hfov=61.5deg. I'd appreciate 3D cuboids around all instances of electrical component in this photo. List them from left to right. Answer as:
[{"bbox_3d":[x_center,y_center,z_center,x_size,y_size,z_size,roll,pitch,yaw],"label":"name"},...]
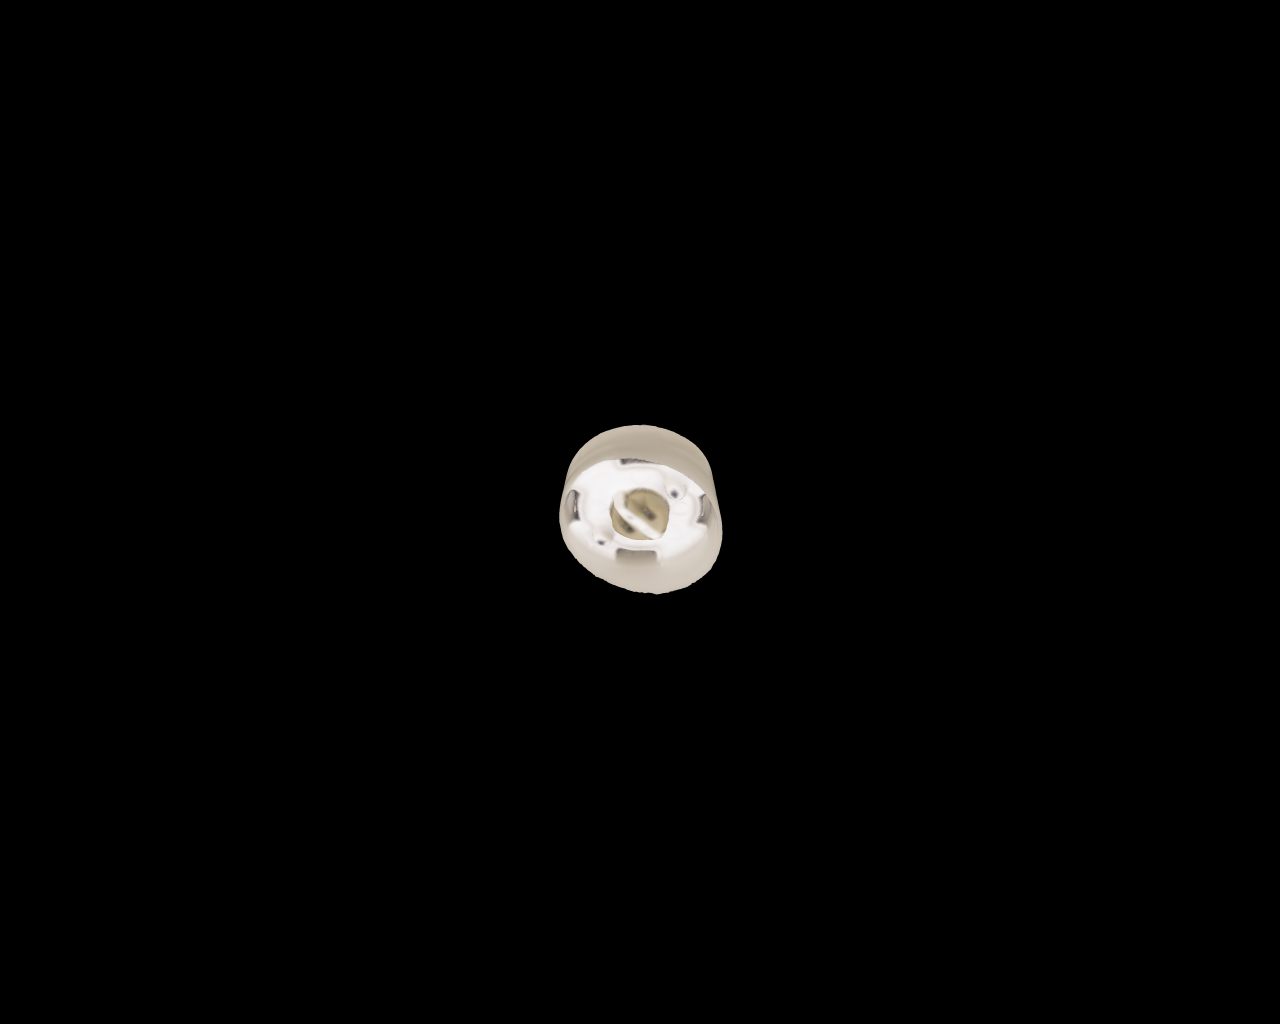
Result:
[{"bbox_3d":[0.001,-0.003,0.650,0.099,0.099,0.064,0,44,0],"label":"electrical component"}]
